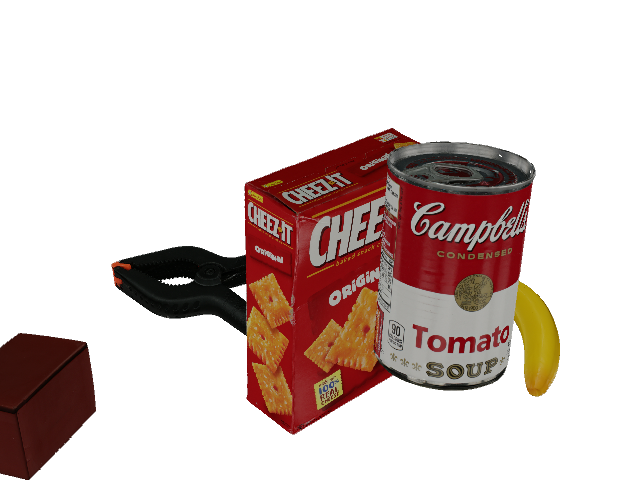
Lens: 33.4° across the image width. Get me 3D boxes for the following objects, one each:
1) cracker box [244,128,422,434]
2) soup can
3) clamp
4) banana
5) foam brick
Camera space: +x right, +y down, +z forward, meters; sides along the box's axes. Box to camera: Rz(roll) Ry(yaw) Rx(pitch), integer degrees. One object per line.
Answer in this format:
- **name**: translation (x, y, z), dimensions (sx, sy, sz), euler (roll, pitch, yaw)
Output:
- **cracker box**: translation (0.019, 0.034, 0.891), dimensions (0.163, 0.214, 0.072), euler (-24, 40, -36)
- **soup can**: translation (0.061, 0.011, 0.508), dimensions (0.068, 0.102, 0.068), euler (3, 22, -1)
- **clamp**: translation (-0.103, 0.050, 1.039), dimensions (0.210, 0.036, 0.164), euler (2, 37, 4)
- **banana**: translation (0.214, 0.090, 1.135), dimensions (0.069, 0.037, 0.198), euler (-28, 36, 0)
- **foam brick**: translation (-0.183, 0.100, 0.660), dimensions (0.053, 0.051, 0.078), euler (7, 28, 21)
